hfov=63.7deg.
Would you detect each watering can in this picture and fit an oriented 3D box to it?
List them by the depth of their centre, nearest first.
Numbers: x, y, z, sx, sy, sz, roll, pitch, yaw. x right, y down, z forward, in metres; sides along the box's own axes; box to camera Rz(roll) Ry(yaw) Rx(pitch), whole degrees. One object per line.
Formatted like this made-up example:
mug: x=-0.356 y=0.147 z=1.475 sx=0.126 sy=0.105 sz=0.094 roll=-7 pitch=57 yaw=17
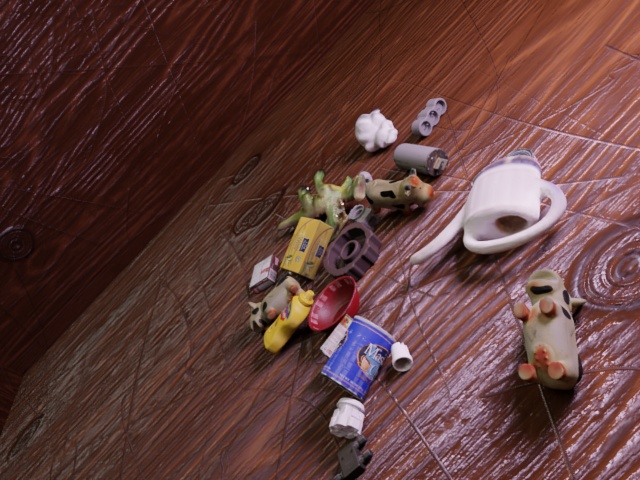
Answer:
watering can: x=0.348 y=-0.059 z=1.096 sx=0.344 sy=0.103 sz=0.229 roll=-18 pitch=38 yaw=43

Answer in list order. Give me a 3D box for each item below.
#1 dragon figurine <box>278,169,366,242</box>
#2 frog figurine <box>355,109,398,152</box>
dragon figurine: x=0.005 y=-0.083 z=1.643 sx=0.404 sy=0.121 sz=0.249 roll=-43 pitch=34 yaw=27
frog figurine: x=0.186 y=-0.352 z=1.714 sx=0.163 sy=0.122 sz=0.134 roll=-112 pitch=34 yaw=-51
